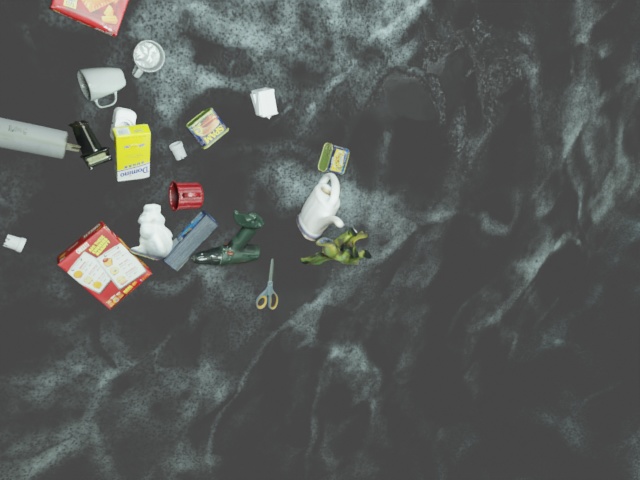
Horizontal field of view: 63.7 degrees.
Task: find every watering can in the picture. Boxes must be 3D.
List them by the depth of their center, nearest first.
[{"bbox_3d":[0.005,-0.087,1.732,0.103,0.356,0.220,21,122,-18],"label":"watering can"}]

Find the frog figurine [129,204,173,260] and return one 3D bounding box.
[{"bbox_3d":[-0.498,-0.024,1.564,0.160,0.123,0.136,-70,158,-3],"label":"frog figurine"}]

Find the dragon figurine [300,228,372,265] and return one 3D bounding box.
[{"bbox_3d":[0.037,0.051,1.848,0.409,0.240,0.124,9,61,-51],"label":"dragon figurine"}]
